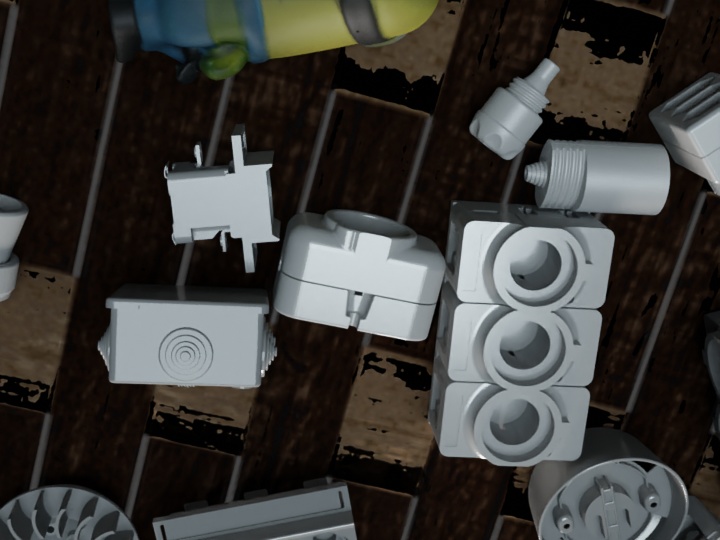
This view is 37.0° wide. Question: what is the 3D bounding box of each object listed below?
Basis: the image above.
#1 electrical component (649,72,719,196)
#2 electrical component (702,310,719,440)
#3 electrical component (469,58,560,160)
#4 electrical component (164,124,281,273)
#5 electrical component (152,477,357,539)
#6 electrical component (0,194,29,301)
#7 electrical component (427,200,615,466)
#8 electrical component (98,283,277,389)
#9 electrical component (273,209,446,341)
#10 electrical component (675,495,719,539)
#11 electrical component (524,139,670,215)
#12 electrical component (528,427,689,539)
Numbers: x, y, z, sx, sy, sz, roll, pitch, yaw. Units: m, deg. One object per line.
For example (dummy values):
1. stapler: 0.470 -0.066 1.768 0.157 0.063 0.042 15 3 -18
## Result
1. electrical component: 0.220 -0.070 0.640 0.047 0.065 0.076 -34 107 5
2. electrical component: 0.268 0.103 0.685 0.062 0.089 0.150 -15 108 -1
3. electrical component: 0.095 -0.097 0.636 0.035 0.035 0.061 36 98 -14
4. electrical component: -0.080 -0.042 0.633 0.064 0.042 0.081 -5 107 0
5. electrical component: -0.063 0.176 0.689 0.121 0.063 0.078 -10 108 -2
6. electrical component: -0.220 -0.014 0.625 0.045 0.045 0.055 12 106 -9
7. electrical component: 0.097 0.039 0.663 0.089 0.061 0.150 3 107 -6
8. electrical component: -0.099 0.037 0.626 0.100 0.100 0.048 2 94 -6
9. electrical component: 0.000 0.000 0.646 0.095 0.053 0.059 11 105 -9
10. electrical component: 0.204 0.238 0.734 0.150 0.061 0.089 -43 106 8
11. electrical component: 0.140 -0.056 0.648 0.081 0.043 0.043 2 107 -6
12. electrical component: 0.160 0.153 0.703 0.099 0.064 0.099 -2 107 -5
